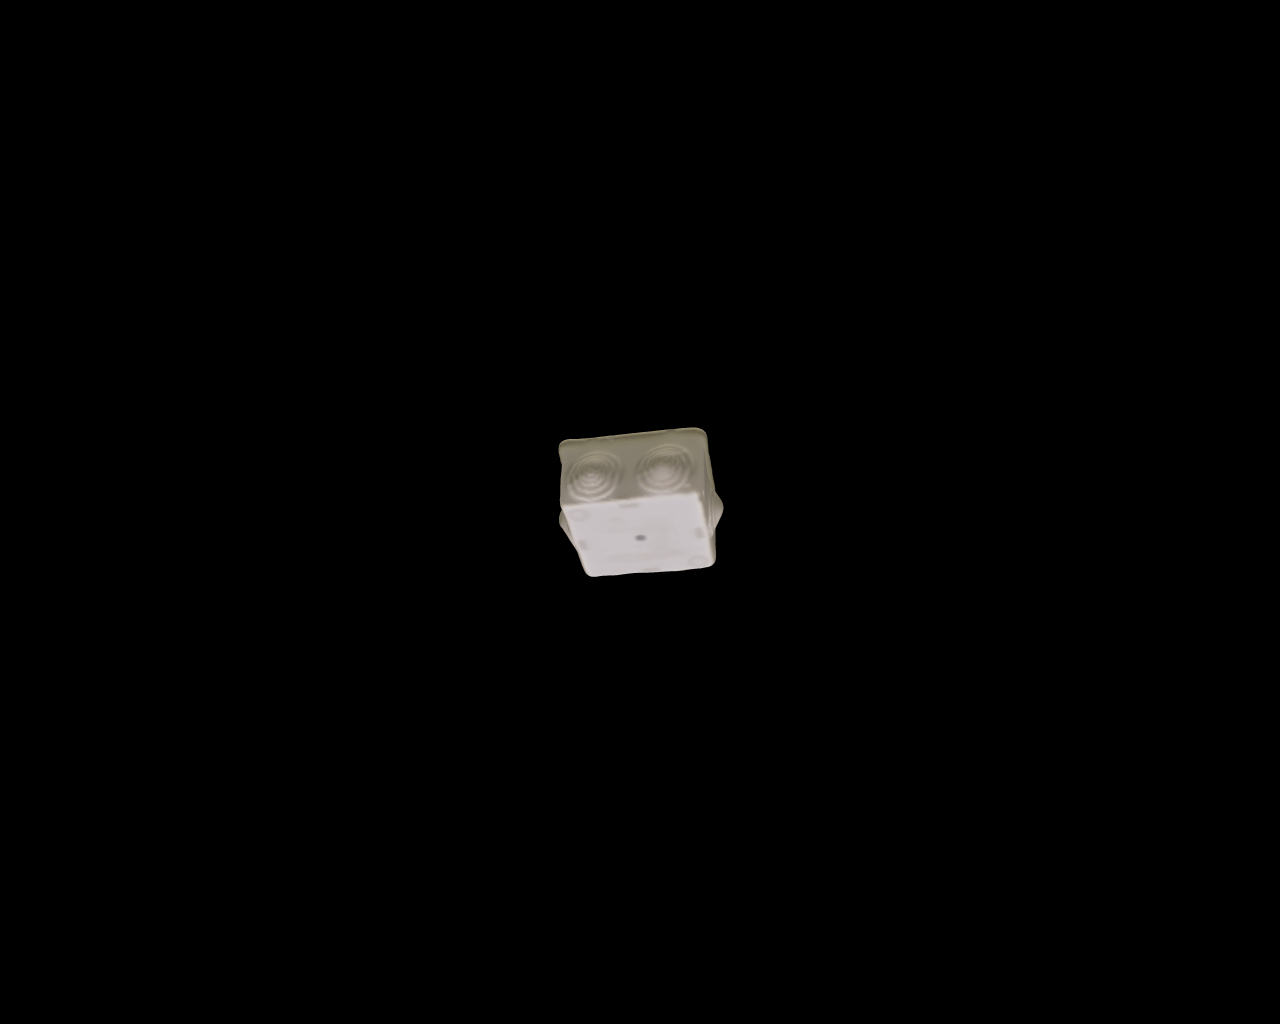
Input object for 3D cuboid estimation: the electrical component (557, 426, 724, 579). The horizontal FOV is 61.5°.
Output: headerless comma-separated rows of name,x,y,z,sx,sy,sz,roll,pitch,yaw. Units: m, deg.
electrical component,0.001,-0.003,0.650,0.100,0.048,0.099,-5,-35,7
